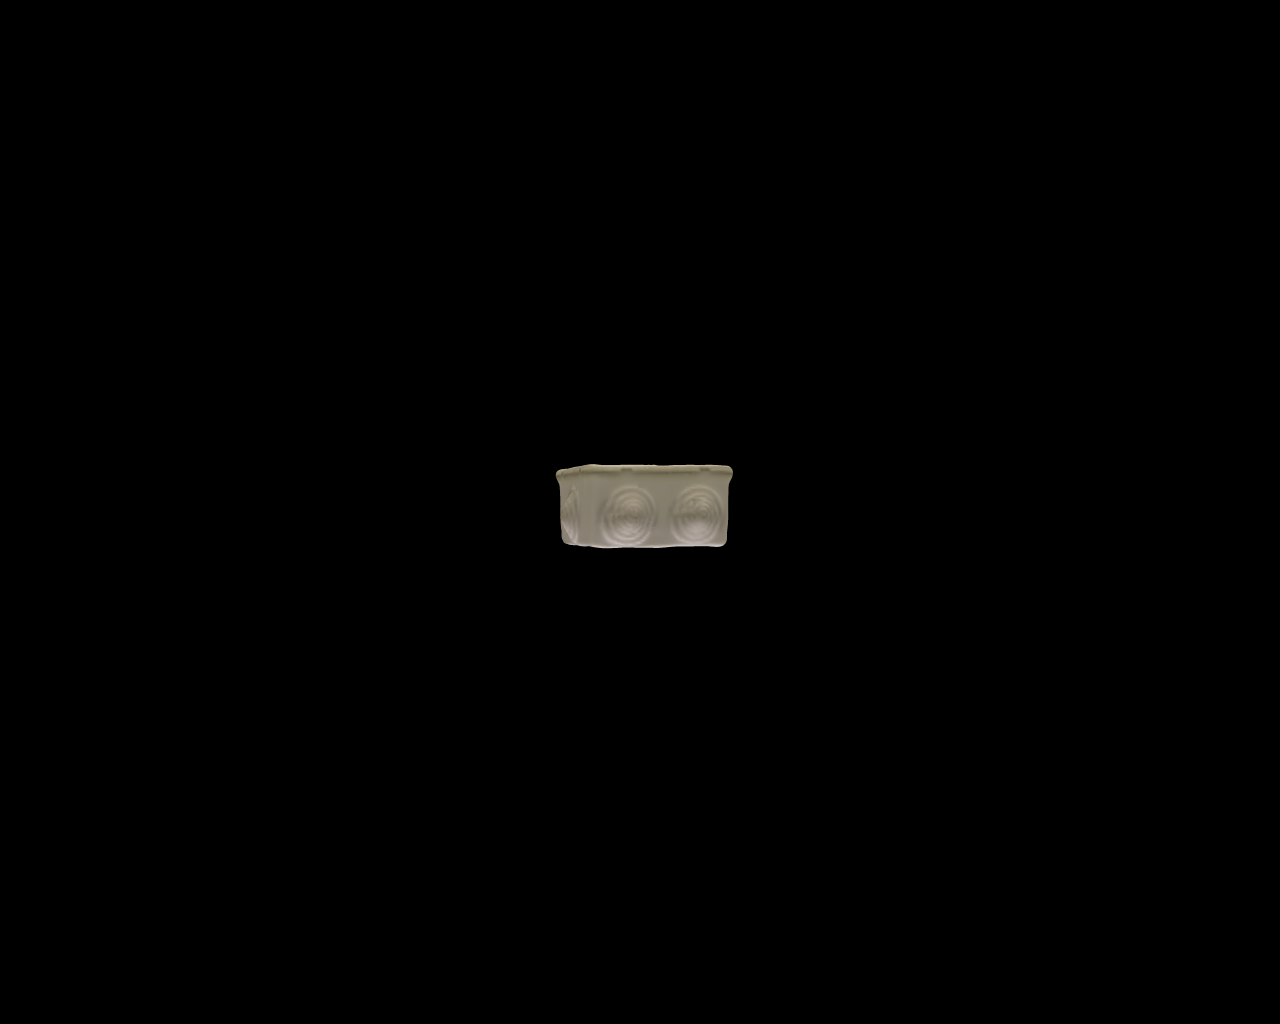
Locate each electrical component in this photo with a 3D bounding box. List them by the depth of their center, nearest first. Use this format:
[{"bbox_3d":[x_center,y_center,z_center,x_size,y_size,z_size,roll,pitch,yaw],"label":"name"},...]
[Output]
[{"bbox_3d":[0.001,-0.003,0.650,0.100,0.048,0.099,0,0,-17],"label":"electrical component"}]
